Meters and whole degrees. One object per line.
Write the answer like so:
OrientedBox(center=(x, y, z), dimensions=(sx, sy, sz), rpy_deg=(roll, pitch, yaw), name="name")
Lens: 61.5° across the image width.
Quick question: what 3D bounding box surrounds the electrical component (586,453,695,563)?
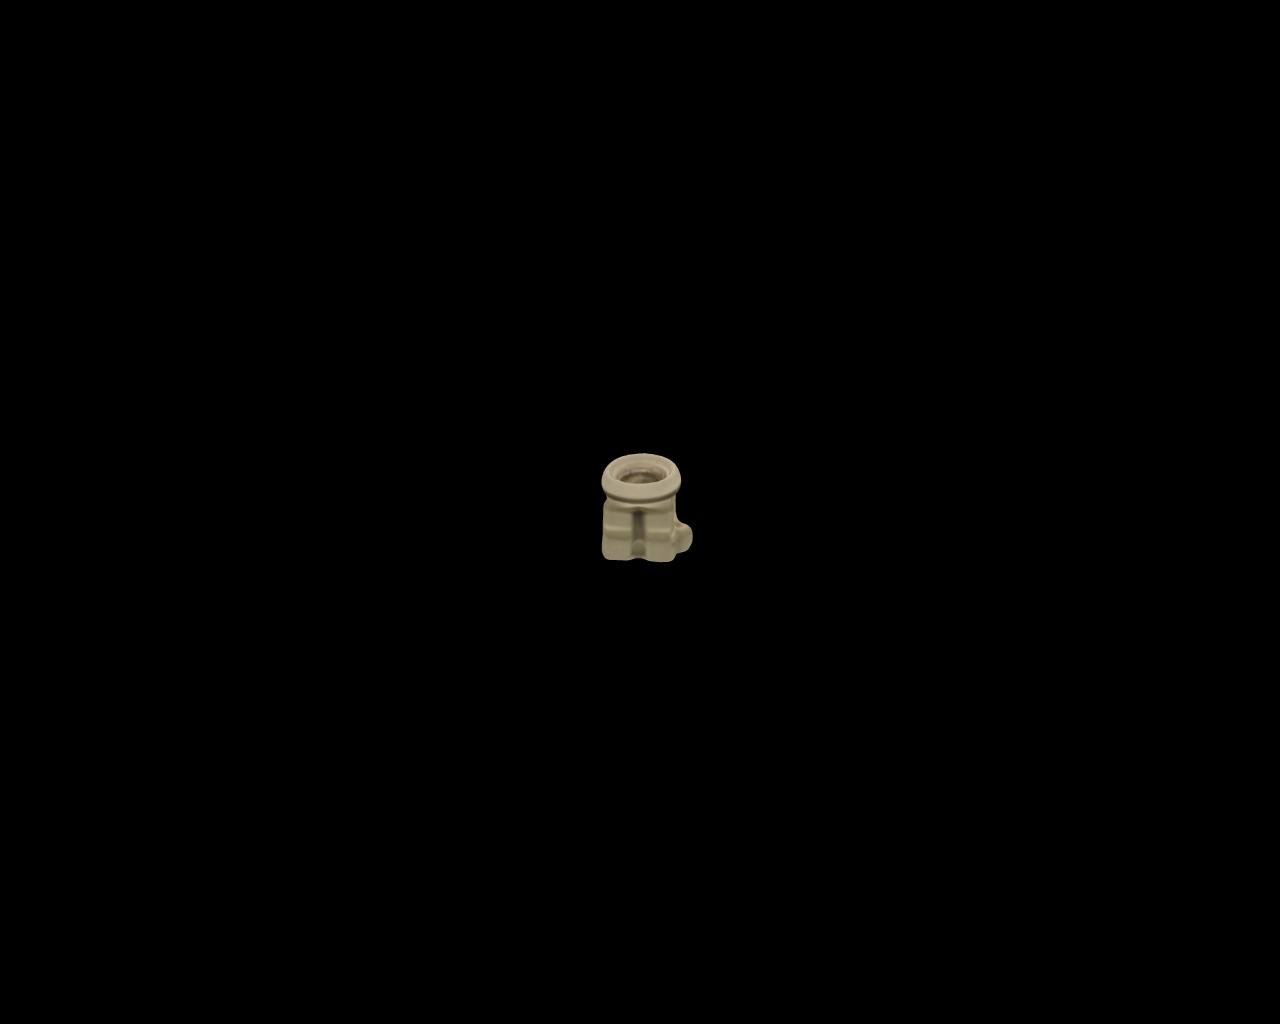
OrientedBox(center=(0.001, -0.003, 0.650), dimensions=(0.066, 0.055, 0.048), rpy_deg=(1, 28, 2), name="electrical component")
